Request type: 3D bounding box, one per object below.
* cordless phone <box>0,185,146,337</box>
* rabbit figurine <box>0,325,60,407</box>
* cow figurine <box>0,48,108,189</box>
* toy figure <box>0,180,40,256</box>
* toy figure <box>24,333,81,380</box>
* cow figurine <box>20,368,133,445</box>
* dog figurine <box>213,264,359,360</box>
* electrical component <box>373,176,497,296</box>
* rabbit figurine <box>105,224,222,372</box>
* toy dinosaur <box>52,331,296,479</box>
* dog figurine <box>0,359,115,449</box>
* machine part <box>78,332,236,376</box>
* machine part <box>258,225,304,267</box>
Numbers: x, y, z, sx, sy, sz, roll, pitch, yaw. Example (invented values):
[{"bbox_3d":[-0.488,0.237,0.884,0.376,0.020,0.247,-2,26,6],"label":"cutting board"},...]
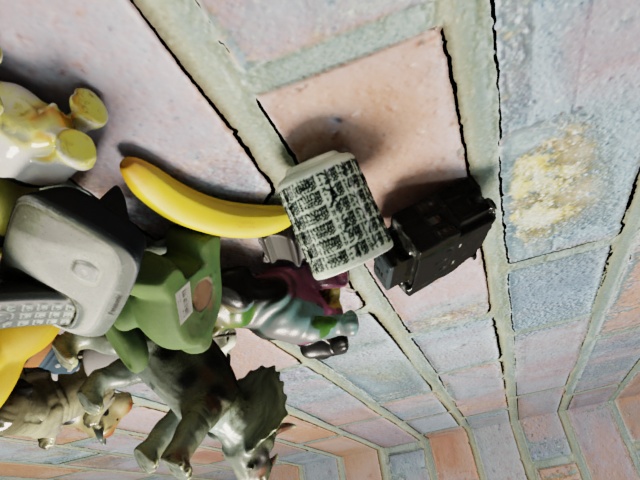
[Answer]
[{"bbox_3d":[-0.242,0.023,0.408,0.184,0.089,0.146,-4,148,-39],"label":"cordless phone"},{"bbox_3d":[-0.343,0.089,0.544,0.173,0.162,0.121,-9,141,11],"label":"rabbit figurine"},{"bbox_3d":[-0.243,-0.089,0.363,0.098,0.068,0.167,-22,148,33],"label":"cow figurine"},{"bbox_3d":[-0.315,-0.002,0.466,0.180,0.082,0.089,-45,159,25],"label":"toy figure"},{"bbox_3d":[-0.381,0.130,0.691,0.064,0.058,0.154,-28,133,33],"label":"toy figure"},{"bbox_3d":[-0.409,0.268,0.877,0.195,0.127,0.085,3,151,-18],"label":"cow figurine"},{"bbox_3d":[-0.069,0.091,0.697,0.219,0.108,0.191,0,152,-8],"label":"dog figurine"},{"bbox_3d":[0.123,0.004,0.606,0.134,0.058,0.114,-27,151,-11],"label":"electrical component"},{"bbox_3d":[-0.196,0.056,0.585,0.170,0.121,0.158,8,127,19],"label":"rabbit figurine"},{"bbox_3d":[-0.191,0.160,0.681,0.192,0.405,0.131,-40,176,-44],"label":"toy dinosaur"},{"bbox_3d":[-0.372,0.214,0.755,0.172,0.121,0.190,-43,172,-22],"label":"dog figurine"},{"bbox_3d":[-0.244,0.153,0.773,0.243,0.079,0.079,-6,151,-4],"label":"machine part"},{"bbox_3d":[-0.001,-0.002,0.617,0.139,0.039,0.084,-7,146,-2],"label":"machine part"}]
